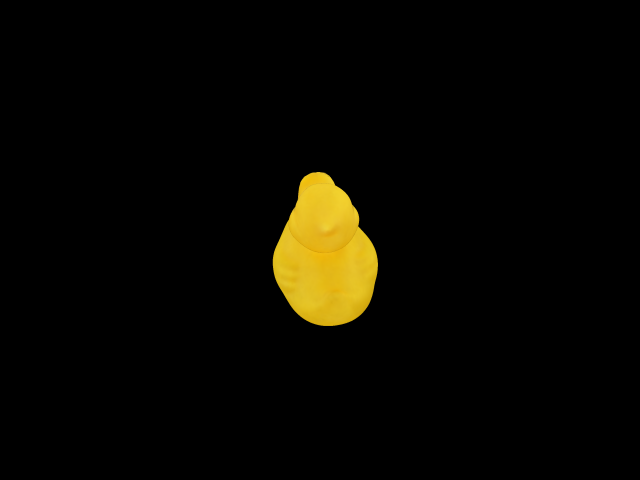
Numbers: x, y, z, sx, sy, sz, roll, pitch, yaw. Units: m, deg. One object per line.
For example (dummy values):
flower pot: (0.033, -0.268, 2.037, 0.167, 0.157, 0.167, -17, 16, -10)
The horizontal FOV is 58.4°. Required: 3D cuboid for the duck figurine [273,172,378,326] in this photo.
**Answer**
duck figurine: (0.004, 0.001, 0.400, 0.077, 0.086, 0.104, -7, 58, -4)
